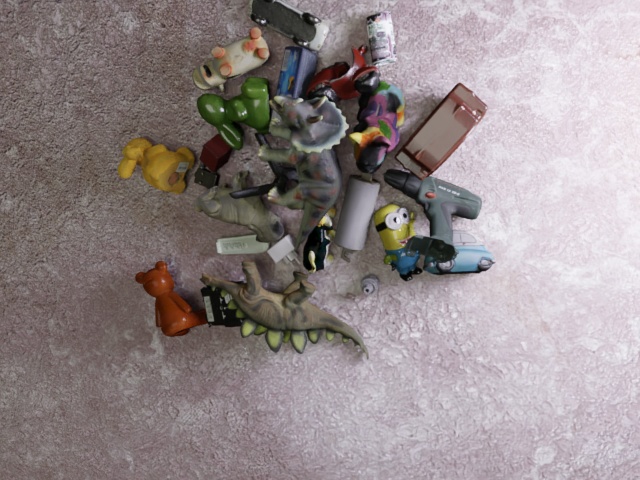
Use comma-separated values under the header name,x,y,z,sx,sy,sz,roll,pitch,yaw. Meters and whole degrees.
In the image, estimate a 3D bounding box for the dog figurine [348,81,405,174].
name,x,y,z,sx,sy,sz,roll,pitch,yaw
dog figurine,0.120,-0.244,1.154,0.109,0.219,0.191,12,106,7

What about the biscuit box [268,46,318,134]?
name,x,y,z,sx,sy,sz,roll,pitch,yaw
biscuit box,-0.061,-0.336,1.236,0.059,0.063,0.202,18,99,35

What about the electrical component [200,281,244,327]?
name,x,y,z,sx,sy,sz,roll,pitch,yaw
electrical component,-0.239,0.170,1.423,0.134,0.058,0.114,-4,103,14

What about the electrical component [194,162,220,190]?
name,x,y,z,sx,sy,sz,roll,pitch,yaw
electrical component,-0.292,-0.158,1.378,0.063,0.021,0.094,21,108,9

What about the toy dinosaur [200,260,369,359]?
name,x,y,z,sx,sy,sz,roll,pitch,yaw
toy dinosaur,-0.081,0.179,1.354,0.472,0.105,0.198,17,103,-2

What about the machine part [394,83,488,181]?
name,x,y,z,sx,sy,sz,roll,pitch,yaw
machine part,0.254,-0.226,1.133,0.087,0.201,0.201,40,108,0

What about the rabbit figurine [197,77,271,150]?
name,x,y,z,sx,sy,sz,roll,pitch,yaw
rabbit figurine,-0.202,-0.305,1.275,0.170,0.121,0.158,-2,125,0

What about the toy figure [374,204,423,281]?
name,x,y,z,sx,sy,sz,roll,pitch,yaw
toy figure,0.182,0.005,1.268,0.089,0.082,0.180,-6,109,40

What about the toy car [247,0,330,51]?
name,x,y,z,sx,sy,sz,roll,pitch,yaw
toy car,-0.076,-0.502,1.227,0.202,0.056,0.073,30,114,7

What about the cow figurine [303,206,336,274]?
name,x,y,z,sx,sy,sz,roll,pitch,yaw
cow figurine,-0.004,-0.005,1.304,0.068,0.098,0.167,11,106,17

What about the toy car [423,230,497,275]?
name,x,y,z,sx,sy,sz,roll,pitch,yaw
toy car,0.316,0.027,1.232,0.162,0.109,0.103,-4,82,6

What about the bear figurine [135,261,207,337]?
name,x,y,z,sx,sy,sz,roll,pitch,yaw
bear figurine,-0.403,0.158,1.446,0.120,0.132,0.196,-31,76,17

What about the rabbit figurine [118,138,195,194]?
name,x,y,z,sx,sy,sz,roll,pitch,yaw
rabbit figurine,-0.431,-0.194,1.351,0.173,0.162,0.121,39,122,21

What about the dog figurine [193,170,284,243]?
name,x,y,z,sx,sy,sz,roll,pitch,yaw
dog figurine,-0.199,-0.055,1.328,0.172,0.121,0.190,-26,97,19

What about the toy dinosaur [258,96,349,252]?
name,x,y,z,sx,sy,sz,roll,pitch,yaw
toy dinosaur,-0.017,-0.145,1.166,0.192,0.131,0.404,4,129,27

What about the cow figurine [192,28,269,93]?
name,x,y,z,sx,sy,sz,roll,pitch,yaw
cow figurine,-0.211,-0.413,1.258,0.195,0.127,0.085,-26,96,4

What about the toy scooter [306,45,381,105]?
name,x,y,z,sx,sy,sz,roll,pitch,yaw
toy scooter,0.054,-0.368,1.196,0.184,0.075,0.135,-8,61,33

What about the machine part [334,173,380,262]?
name,x,y,z,sx,sy,sz,roll,pitch,yaw
machine part,0.087,-0.065,1.278,0.079,0.079,0.243,16,107,10

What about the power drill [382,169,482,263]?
name,x,y,z,sx,sy,sz,roll,pitch,yaw
power drill,0.237,-0.056,1.193,0.232,0.207,0.085,14,139,3
